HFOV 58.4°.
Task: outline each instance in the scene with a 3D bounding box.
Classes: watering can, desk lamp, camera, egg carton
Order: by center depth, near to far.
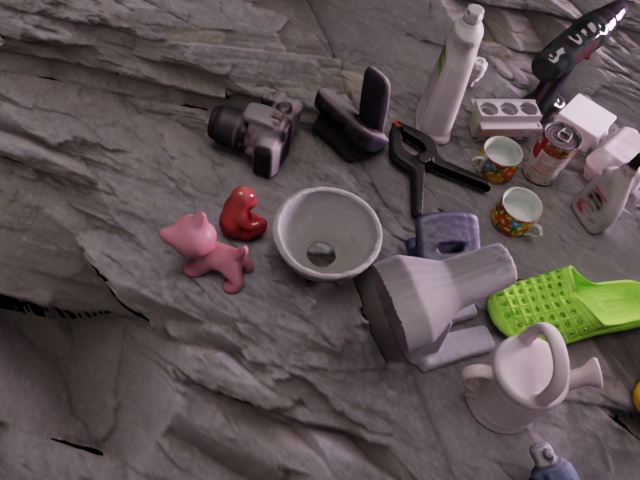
[{"bbox_3d":[0.273,0.172,0.739,0.173,0.194,0.100,-15,60,-18],"label":"watering can"},{"bbox_3d":[0.159,0.087,0.765,0.203,0.213,0.117,-13,60,-17],"label":"desk lamp"},{"bbox_3d":[-0.112,-0.201,0.981,0.136,0.101,0.143,19,56,4],"label":"camera"},{"bbox_3d":[0.568,-0.146,1.072,0.150,0.069,0.107,-37,69,-28],"label":"egg carton"}]

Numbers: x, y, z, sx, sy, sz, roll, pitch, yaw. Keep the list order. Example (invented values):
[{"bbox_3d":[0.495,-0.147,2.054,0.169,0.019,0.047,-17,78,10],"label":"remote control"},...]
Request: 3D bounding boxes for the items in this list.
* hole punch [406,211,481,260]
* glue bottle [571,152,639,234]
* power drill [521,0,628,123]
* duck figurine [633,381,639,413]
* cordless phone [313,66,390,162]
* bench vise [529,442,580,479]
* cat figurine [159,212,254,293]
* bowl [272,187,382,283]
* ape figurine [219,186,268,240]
[{"bbox_3d":[0.199,0.016,0.893,0.109,0.091,0.101,-4,57,-11],"label":"hole punch"},{"bbox_3d":[0.488,-0.086,0.958,0.037,0.173,0.078,-14,60,-17],"label":"glue bottle"},{"bbox_3d":[0.472,-0.336,1.099,0.230,0.208,0.075,-35,68,-27],"label":"power drill"},{"bbox_3d":[0.508,0.214,0.814,0.105,0.086,0.077,-18,61,-19],"label":"duck figurine"},{"bbox_3d":[0.062,-0.241,0.984,0.147,0.185,0.094,42,60,18],"label":"cordless phone"},{"bbox_3d":[0.308,0.324,0.628,0.207,0.220,0.122,41,60,18],"label":"bench vise"},{"bbox_3d":[-0.161,0.008,0.824,0.127,0.118,0.067,18,56,4],"label":"cat figurine"},{"bbox_3d":[0.008,0.003,0.881,0.167,0.075,0.167,4,56,-6],"label":"bowl"},{"bbox_3d":[-0.119,-0.047,0.883,0.076,0.092,0.077,-15,60,-18],"label":"ape figurine"}]
